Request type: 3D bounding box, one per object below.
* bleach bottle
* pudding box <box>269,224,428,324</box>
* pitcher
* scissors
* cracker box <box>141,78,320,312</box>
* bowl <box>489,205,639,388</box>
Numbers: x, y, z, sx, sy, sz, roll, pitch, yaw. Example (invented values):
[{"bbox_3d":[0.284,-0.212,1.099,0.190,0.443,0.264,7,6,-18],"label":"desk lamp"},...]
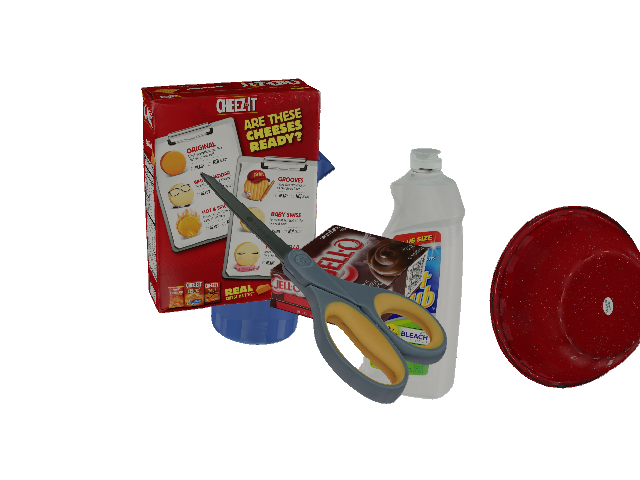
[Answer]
[{"bbox_3d":[0.094,0.031,1.089,0.103,0.251,0.068,9,17,24],"label":"bleach bottle"},{"bbox_3d":[0.024,0.029,0.858,0.090,0.039,0.113,15,24,24],"label":"pudding box"},{"bbox_3d":[-0.084,-0.001,1.289,0.149,0.243,0.144,18,26,28],"label":"pitcher"},{"bbox_3d":[0.006,0.020,0.672,0.096,0.016,0.202,-6,46,-35],"label":"scissors"},{"bbox_3d":[-0.088,-0.046,1.048,0.164,0.214,0.072,-6,21,-19],"label":"cracker box"},{"bbox_3d":[0.228,0.052,0.912,0.161,0.162,0.055,0,5,-21],"label":"bowl"}]
